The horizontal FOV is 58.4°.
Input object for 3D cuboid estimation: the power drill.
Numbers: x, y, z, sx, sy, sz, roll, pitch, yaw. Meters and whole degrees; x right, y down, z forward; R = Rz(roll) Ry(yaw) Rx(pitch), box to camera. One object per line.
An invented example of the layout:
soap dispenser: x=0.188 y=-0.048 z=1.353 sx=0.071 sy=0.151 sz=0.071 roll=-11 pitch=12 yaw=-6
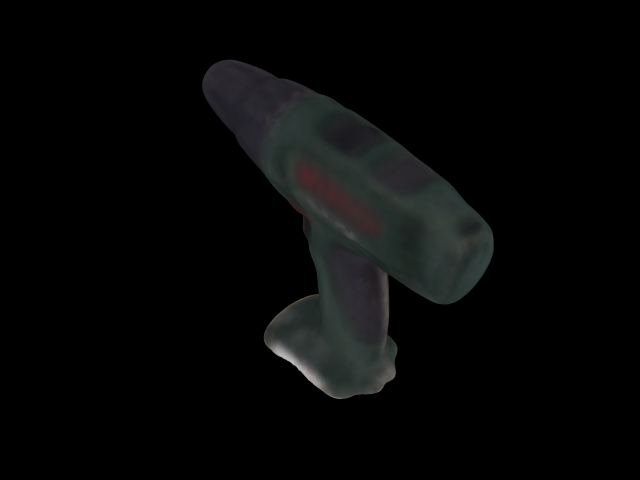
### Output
power drill: x=0.004 y=0.001 z=0.400 sx=0.228 sy=0.208 sz=0.076 roll=29 pitch=46 yaw=33
